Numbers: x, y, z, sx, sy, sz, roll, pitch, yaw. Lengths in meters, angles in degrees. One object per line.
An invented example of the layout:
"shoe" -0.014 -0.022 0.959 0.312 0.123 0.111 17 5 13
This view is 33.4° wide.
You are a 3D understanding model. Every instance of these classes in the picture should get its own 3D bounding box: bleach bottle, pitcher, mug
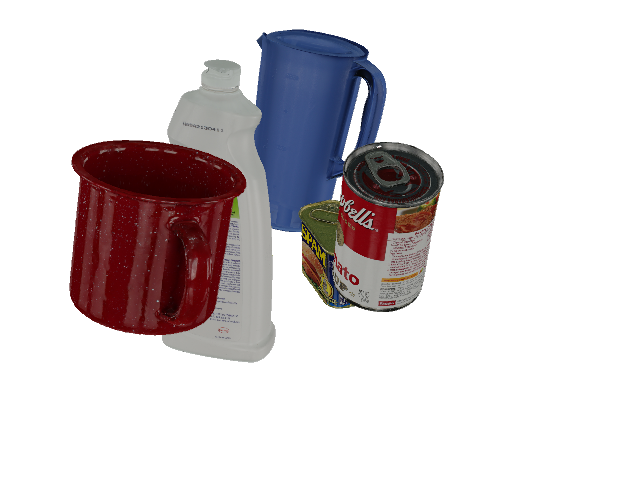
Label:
"bleach bottle" -0.081 -0.025 0.899 0.102 0.251 0.068 9 23 7
"pitcher" -0.016 -0.135 1.341 0.144 0.243 0.149 4 22 -15
"mug" -0.086 0.004 0.571 0.093 0.081 0.117 -3 25 -32

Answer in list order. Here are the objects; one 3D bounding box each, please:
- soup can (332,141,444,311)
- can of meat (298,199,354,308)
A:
"soup can" 0.045 -0.009 0.745 0.068 0.102 0.068 3 42 -3
"can of meat" 0.015 0.017 1.213 0.057 0.084 0.102 -15 39 -19
